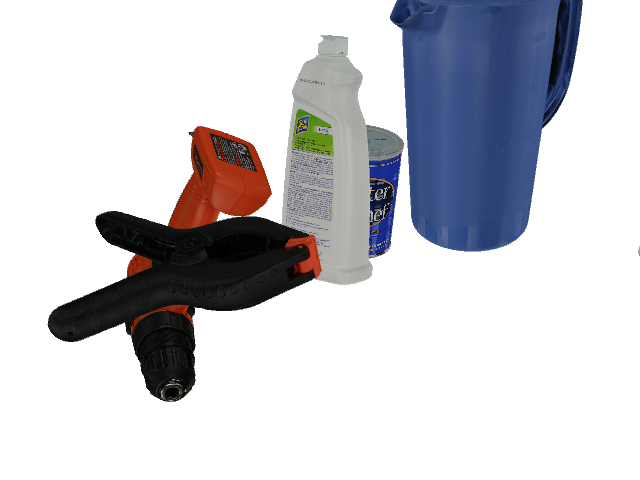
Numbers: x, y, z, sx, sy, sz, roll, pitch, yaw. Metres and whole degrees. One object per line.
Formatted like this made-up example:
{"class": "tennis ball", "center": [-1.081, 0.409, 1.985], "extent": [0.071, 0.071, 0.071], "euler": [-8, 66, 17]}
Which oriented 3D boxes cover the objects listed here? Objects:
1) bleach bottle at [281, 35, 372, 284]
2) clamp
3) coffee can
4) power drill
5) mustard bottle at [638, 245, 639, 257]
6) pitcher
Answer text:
{"class": "bleach bottle", "center": [0.012, -0.086, 1.120], "extent": [0.103, 0.251, 0.067], "euler": [13, 16, 34]}
{"class": "clamp", "center": [-0.088, 0.022, 0.681], "extent": [0.172, 0.039, 0.120], "euler": [-1, 43, 20]}
{"class": "coffee can", "center": [0.045, -0.062, 1.333], "extent": [0.103, 0.140, 0.103], "euler": [4, 27, -2]}
{"class": "power drill", "center": [-0.106, 0.015, 0.873], "extent": [0.057, 0.188, 0.184], "euler": [18, 26, -26]}
{"class": "mustard bottle", "center": [0.264, 0.043, 0.640], "extent": [0.096, 0.058, 0.192], "euler": [-20, 32, -21]}
{"class": "pitcher", "center": [0.143, -0.119, 0.932], "extent": [0.149, 0.243, 0.145], "euler": [6, 33, 13]}
